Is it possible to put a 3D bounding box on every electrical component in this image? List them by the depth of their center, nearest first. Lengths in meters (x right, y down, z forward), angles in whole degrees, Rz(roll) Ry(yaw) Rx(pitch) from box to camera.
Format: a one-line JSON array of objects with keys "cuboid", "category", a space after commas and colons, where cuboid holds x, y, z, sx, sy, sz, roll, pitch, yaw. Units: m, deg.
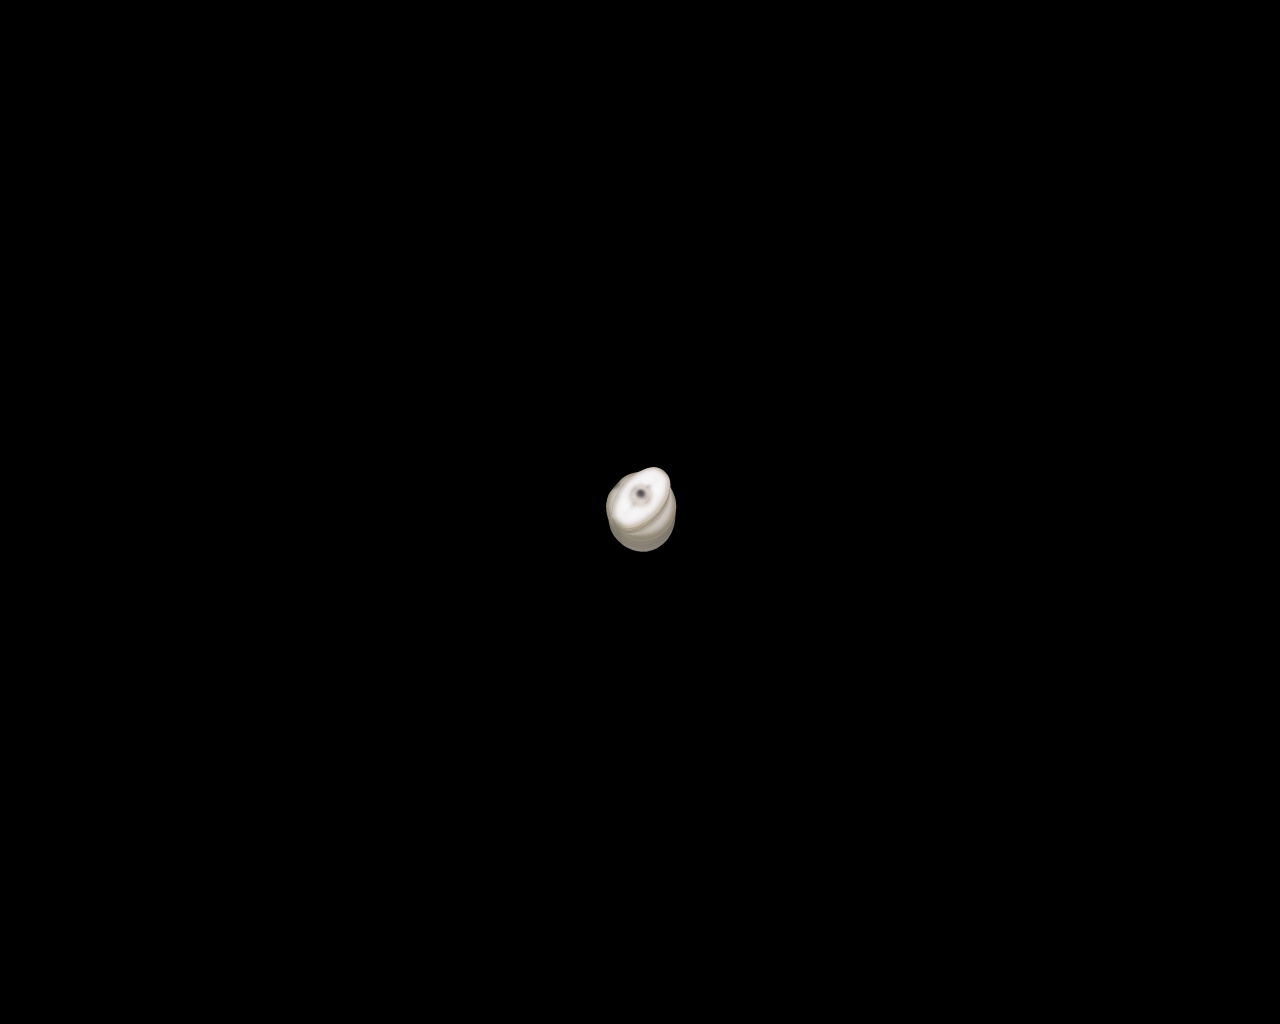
[{"cuboid": [0.001, -0.003, 0.650, 0.043, 0.043, 0.081, 0, -12, 0], "category": "electrical component"}]
